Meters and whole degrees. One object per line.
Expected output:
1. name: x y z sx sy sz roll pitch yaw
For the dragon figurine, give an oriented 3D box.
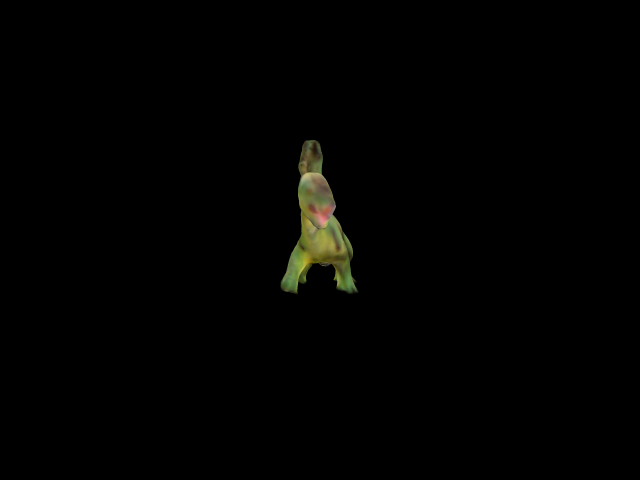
1. dragon figurine: 0.003 -0.043 0.850 0.122 0.242 0.412 0 7 0
